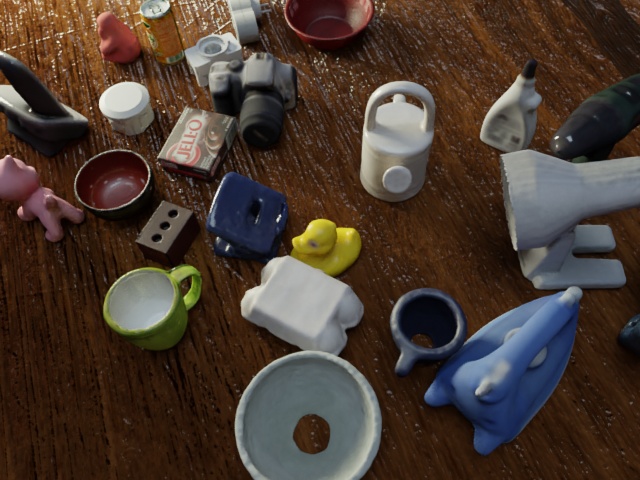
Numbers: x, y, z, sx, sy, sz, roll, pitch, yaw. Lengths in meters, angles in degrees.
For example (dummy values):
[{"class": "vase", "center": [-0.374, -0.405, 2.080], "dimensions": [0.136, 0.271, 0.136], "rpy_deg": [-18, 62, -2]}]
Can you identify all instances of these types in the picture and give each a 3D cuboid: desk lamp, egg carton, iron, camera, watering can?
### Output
[{"class": "desk lamp", "center": [0.314, -0.029, 0.729], "dimensions": [0.203, 0.214, 0.118], "rpy_deg": [-1, 60, 1]}, {"class": "egg carton", "center": [-0.022, 0.088, 0.753], "dimensions": [0.150, 0.069, 0.107], "rpy_deg": [25, 64, 15]}, {"class": "iron", "center": [0.248, 0.124, 0.683], "dimensions": [0.259, 0.141, 0.118], "rpy_deg": [-40, 66, -20]}, {"class": "camera", "center": [-0.109, -0.225, 0.919], "dimensions": [0.143, 0.101, 0.137], "rpy_deg": [-1, 60, 1]}, {"class": "watering can", "center": [0.112, -0.141, 0.811], "dimensions": [0.101, 0.194, 0.172], "rpy_deg": [-15, 60, -7]}]

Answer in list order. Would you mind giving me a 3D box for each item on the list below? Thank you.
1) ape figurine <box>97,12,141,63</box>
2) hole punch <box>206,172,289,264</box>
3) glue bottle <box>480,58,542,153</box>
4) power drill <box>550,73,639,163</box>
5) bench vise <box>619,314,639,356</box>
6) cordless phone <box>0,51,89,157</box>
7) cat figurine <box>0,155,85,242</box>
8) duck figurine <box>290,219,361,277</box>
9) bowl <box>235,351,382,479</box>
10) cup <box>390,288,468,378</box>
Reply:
[{"class": "ape figurine", "center": [-0.362, -0.362, 1.010], "dimensions": [0.076, 0.092, 0.078], "rpy_deg": [25, 63, 15]}, {"class": "hole punch", "center": [-0.099, -0.032, 0.812], "dimensions": [0.101, 0.091, 0.109], "rpy_deg": [10, 61, 7]}, {"class": "glue bottle", "center": [0.293, -0.200, 0.852], "dimensions": [0.078, 0.173, 0.037], "rpy_deg": [30, 65, 18]}, {"class": "power drill", "center": [0.370, -0.124, 0.786], "dimensions": [0.230, 0.208, 0.075], "rpy_deg": [-38, 65, -18]}, {"class": "bench vise", "center": [0.461, 0.057, 0.672], "dimensions": [0.121, 0.220, 0.207], "rpy_deg": [21, 63, 13]}, {"class": "cordless phone", "center": [-0.457, -0.232, 0.883], "dimensions": [0.147, 0.185, 0.094], "rpy_deg": [26, 64, 16]}, {"class": "cat figurine", "center": [-0.421, -0.071, 0.828], "dimensions": [0.127, 0.118, 0.067], "rpy_deg": [28, 65, 17]}, {"class": "duck figurine", "center": [0.007, 0.003, 0.792], "dimensions": [0.104, 0.086, 0.077], "rpy_deg": [-18, 61, -9]}, {"class": "bowl", "center": [-0.012, 0.222, 0.672], "dimensions": [0.167, 0.075, 0.167], "rpy_deg": [-1, 60, 1]}, {"class": "cup", "center": [0.124, 0.129, 0.710], "dimensions": [0.091, 0.095, 0.118], "rpy_deg": [27, 64, 16]}]
